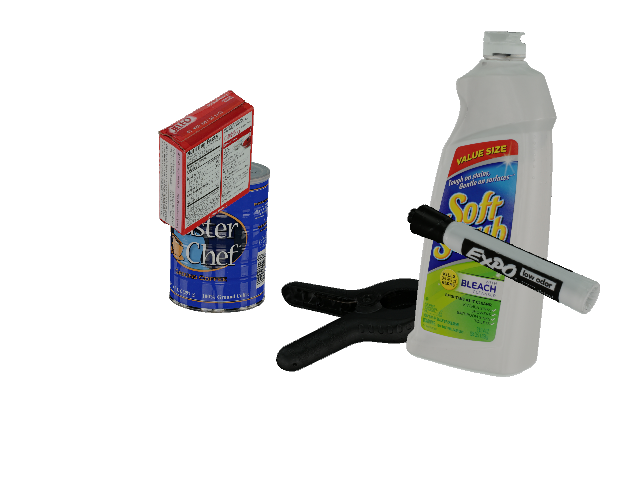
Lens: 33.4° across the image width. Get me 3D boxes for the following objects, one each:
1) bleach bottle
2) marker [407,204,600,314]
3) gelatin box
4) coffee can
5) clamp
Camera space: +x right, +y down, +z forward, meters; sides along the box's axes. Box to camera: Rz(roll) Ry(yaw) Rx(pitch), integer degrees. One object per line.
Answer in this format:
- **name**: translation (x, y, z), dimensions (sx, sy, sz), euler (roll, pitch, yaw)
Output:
- **bleach bottle**: translation (0.123, -0.030, 0.804), dimensions (0.103, 0.251, 0.067), euler (11, 15, 35)
- **marker**: translation (0.100, 0.008, 0.604), dimensions (0.121, 0.020, 0.020), euler (27, 15, 32)
- **gelatin box**: translation (-0.086, -0.058, 0.795), dimensions (0.030, 0.089, 0.073), euler (34, 51, 25)
- **coffee can**: translation (-0.106, -0.007, 1.115), dimensions (0.103, 0.140, 0.103), euler (3, 16, -1)
- **clamp**: translation (0.038, 0.073, 0.963), dimensions (0.172, 0.039, 0.120), euler (-6, 37, 15)
